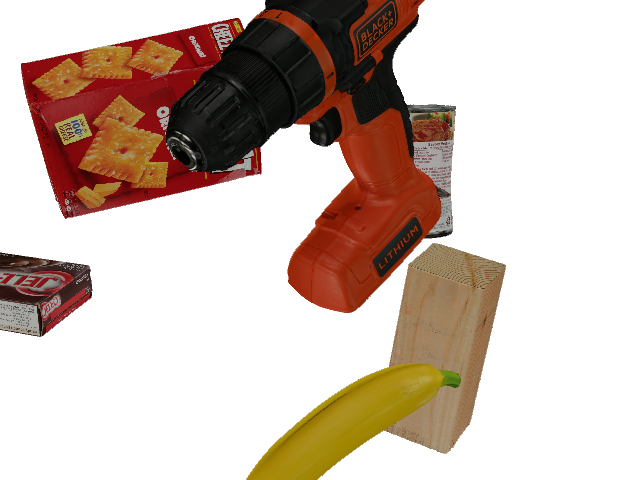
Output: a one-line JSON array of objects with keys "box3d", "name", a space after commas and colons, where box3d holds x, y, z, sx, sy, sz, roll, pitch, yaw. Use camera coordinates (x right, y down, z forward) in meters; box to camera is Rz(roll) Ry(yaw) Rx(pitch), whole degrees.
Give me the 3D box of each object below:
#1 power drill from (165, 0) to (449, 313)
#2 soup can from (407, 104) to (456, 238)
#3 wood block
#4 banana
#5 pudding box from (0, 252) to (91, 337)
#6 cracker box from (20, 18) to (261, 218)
[{"box3d": [0.005, -0.049, 0.568, 0.057, 0.187, 0.184, 28, 58, 31], "name": "power drill"}, {"box3d": [0.074, -0.056, 0.853, 0.068, 0.102, 0.068, 0, 10, 0], "name": "soup can"}, {"box3d": [0.136, 0.121, 1.208, 0.090, 0.206, 0.090, 18, 23, 21], "name": "wood block"}, {"box3d": [0.010, 0.138, 0.720, 0.197, 0.069, 0.037, -34, 43, -3], "name": "banana"}, {"box3d": [-0.280, 0.047, 0.976, 0.114, 0.039, 0.090, 5, 21, 17], "name": "pudding box"}, {"box3d": [-0.169, -0.116, 1.052, 0.213, 0.072, 0.164, -13, -38, -11], "name": "cracker box"}]
